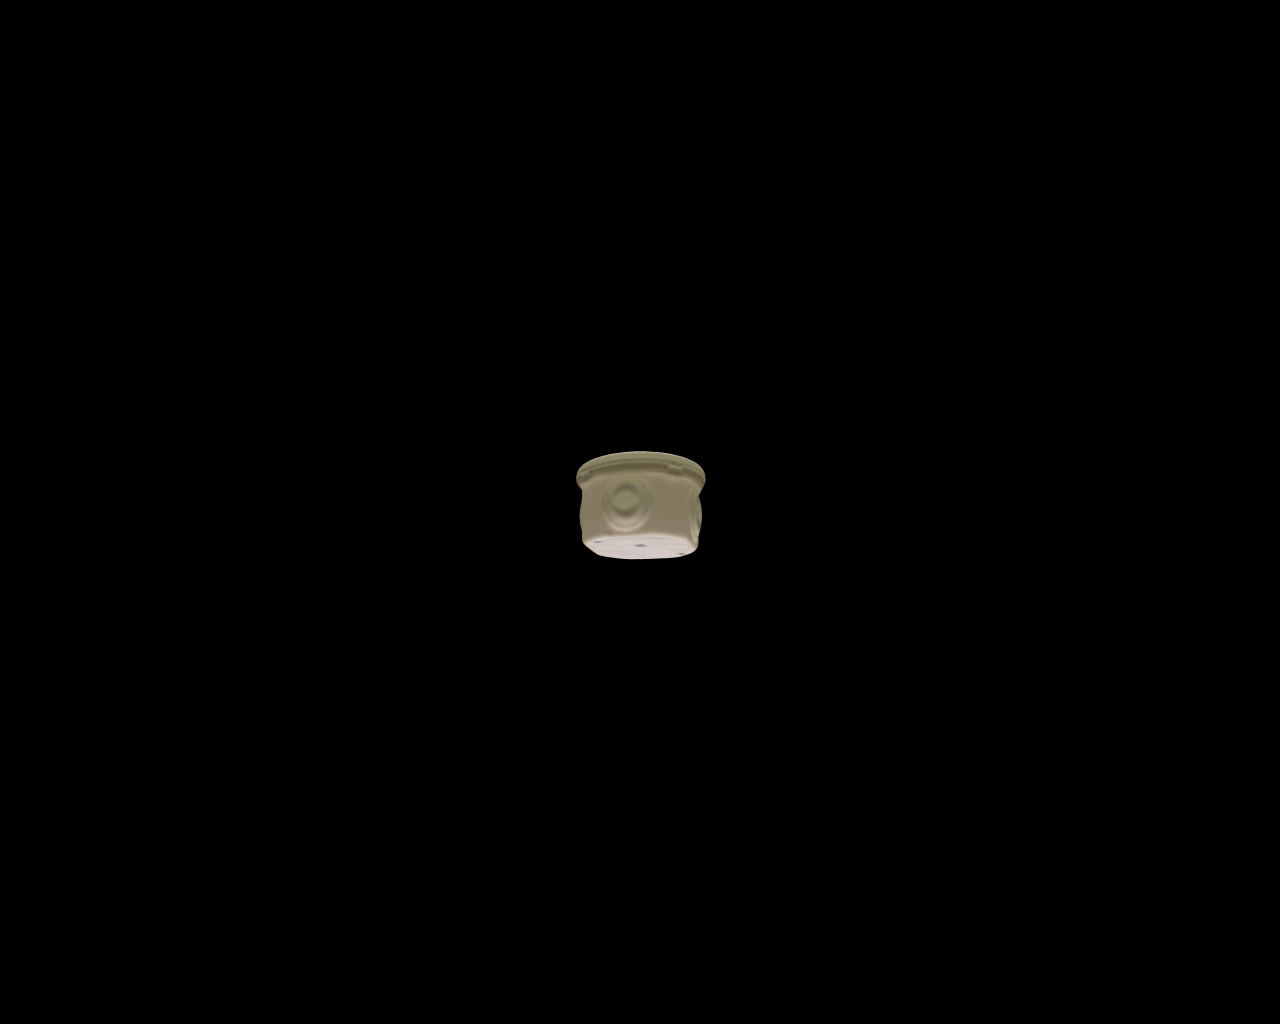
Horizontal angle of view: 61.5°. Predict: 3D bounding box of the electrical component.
[{"bbox_3d":[0.001,-0.003,0.650,0.080,0.051,0.080,0,-15,0],"label":"electrical component"}]
